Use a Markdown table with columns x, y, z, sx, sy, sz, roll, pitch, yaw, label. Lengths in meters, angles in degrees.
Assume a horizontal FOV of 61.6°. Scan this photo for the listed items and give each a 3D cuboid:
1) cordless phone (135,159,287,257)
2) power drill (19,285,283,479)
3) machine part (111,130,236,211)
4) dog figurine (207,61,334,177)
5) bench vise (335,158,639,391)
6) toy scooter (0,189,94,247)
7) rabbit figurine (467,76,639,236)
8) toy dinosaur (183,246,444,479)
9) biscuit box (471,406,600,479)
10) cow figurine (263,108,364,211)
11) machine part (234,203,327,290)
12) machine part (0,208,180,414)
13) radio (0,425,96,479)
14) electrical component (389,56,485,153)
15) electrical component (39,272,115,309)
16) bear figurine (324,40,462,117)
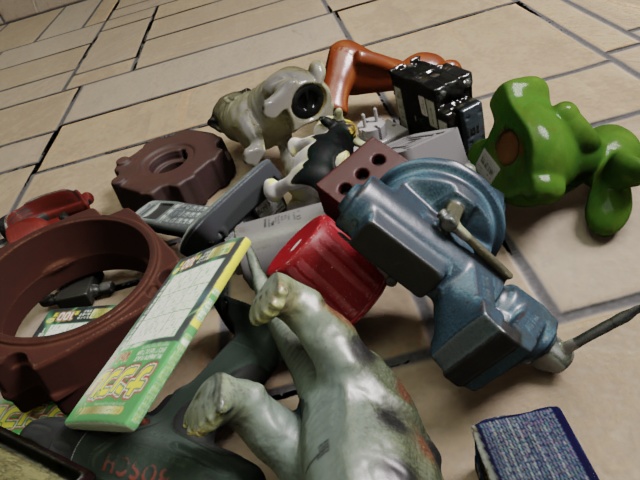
| x | y | z | sx | sy | sz | roll | pitch | yaw | label |
| --- | --- | --- | --- | --- | --- | --- | --- | --- | --- |
| -0.145 | -0.041 | 0.680 | 0.184 | 0.088 | 0.146 | 11 | 46 | 37 | cordless phone |
| -0.121 | 0.132 | 0.462 | 0.232 | 0.085 | 0.207 | 12 | 42 | 32 | power drill |
| -0.218 | -0.101 | 0.799 | 0.179 | 0.055 | 0.179 | -9 | 39 | 8 | machine part |
| -0.076 | -0.196 | 0.760 | 0.172 | 0.121 | 0.191 | -49 | 47 | 10 | dog figurine |
| 0.131 | 0.002 | 0.468 | 0.224 | 0.128 | 0.241 | 28 | 37 | 6 | bench vise |
| -0.374 | -0.016 | 0.742 | 0.135 | 0.075 | 0.184 | -27 | 35 | -15 | toy scooter |
| 0.268 | -0.089 | 0.552 | 0.170 | 0.121 | 0.159 | -4 | 38 | -18 | rabbit figurine |
| 0.020 | 0.147 | 0.334 | 0.131 | 0.192 | 0.405 | -40 | 25 | 22 | toy dinosaur |
| 0.146 | 0.197 | 0.296 | 0.063 | 0.059 | 0.203 | -13 | 38 | 3 | biscuit box |
| 0.008 | -0.104 | 0.642 | 0.098 | 0.068 | 0.167 | -21 | 33 | 44 | cow figurine |
| -0.001 | -0.002 | 0.578 | 0.243 | 0.079 | 0.079 | -13 | 38 | 4 | machine part |
| -0.252 | 0.061 | 0.565 | 0.201 | 0.087 | 0.201 | -30 | 46 | -27 | machine part |
| -0.283 | 0.194 | 0.388 | 0.230 | 0.073 | 0.131 | 2 | 2 | 34 | radio |
| 0.153 | -0.162 | 0.685 | 0.058 | 0.114 | 0.134 | -30 | 40 | -10 | electrical component |
| -0.295 | 0.056 | 0.663 | 0.094 | 0.021 | 0.063 | -12 | 38 | 6 | electrical component |
| 0.100 | -0.224 | 0.805 | 0.196 | 0.131 | 0.120 | 12 | 2 | -8 | bear figurine |
